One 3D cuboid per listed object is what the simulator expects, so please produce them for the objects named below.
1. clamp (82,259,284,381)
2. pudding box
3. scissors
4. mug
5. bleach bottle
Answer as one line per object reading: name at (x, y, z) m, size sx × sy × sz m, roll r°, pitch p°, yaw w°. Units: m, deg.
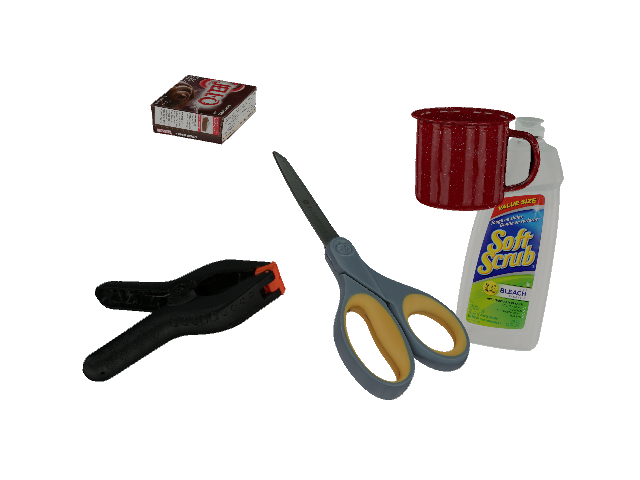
clamp at (-0.115, 0.060, 0.865) m, size 0.171 × 0.039 × 0.120 m, roll -14°, pitch 38°, yaw 13°
pudding box at (-0.135, -0.154, 1.246) m, size 0.090 × 0.039 × 0.113 m, roll 10°, pitch 31°, yaw 14°
scissors at (0.033, 0.016, 0.685) m, size 0.096 × 0.202 × 0.016 m, roll 4°, pitch -44°, yaw -22°
mug at (0.139, -0.073, 0.965) m, size 0.117 × 0.081 × 0.093 m, roll 4°, pitch 15°, yaw 13°
bleach bottle at (0.205, -0.010, 1.163) m, size 0.103 × 0.251 × 0.068 m, roll 9°, pitch 18°, yaw 16°
